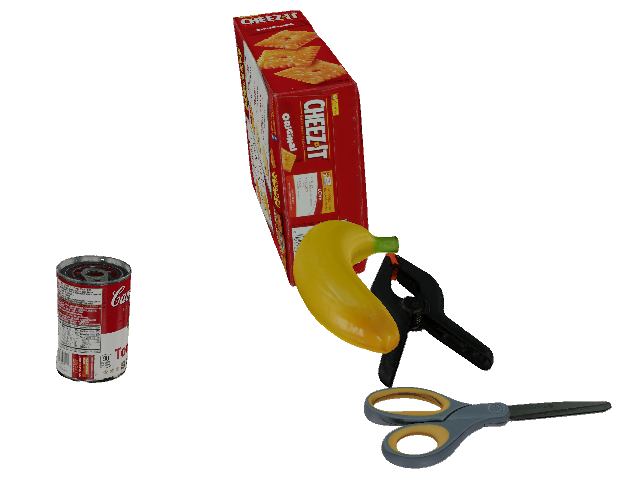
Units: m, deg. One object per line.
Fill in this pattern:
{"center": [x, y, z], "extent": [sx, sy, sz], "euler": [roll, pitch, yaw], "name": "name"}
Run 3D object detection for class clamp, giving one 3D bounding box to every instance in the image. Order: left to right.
{"center": [0.109, 0.081, 1.116], "extent": [0.120, 0.171, 0.039], "euler": [2, -44, -12], "name": "clamp"}

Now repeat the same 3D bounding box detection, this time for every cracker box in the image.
{"center": [-0.019, -0.086, 0.895], "extent": [0.072, 0.164, 0.214], "euler": [-9, 28, -8], "name": "cracker box"}

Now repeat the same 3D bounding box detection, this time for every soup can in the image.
{"center": [-0.212, 0.073, 0.994], "extent": [0.068, 0.102, 0.068], "euler": [5, 19, -2], "name": "soup can"}

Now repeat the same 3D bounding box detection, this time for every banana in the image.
{"center": [0.016, 0.020, 0.679], "extent": [0.069, 0.037, 0.197], "euler": [1, 19, 4], "name": "banana"}

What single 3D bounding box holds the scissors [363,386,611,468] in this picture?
{"center": [0.133, 0.152, 0.856], "extent": [0.202, 0.016, 0.096], "euler": [4, 33, 8], "name": "scissors"}
